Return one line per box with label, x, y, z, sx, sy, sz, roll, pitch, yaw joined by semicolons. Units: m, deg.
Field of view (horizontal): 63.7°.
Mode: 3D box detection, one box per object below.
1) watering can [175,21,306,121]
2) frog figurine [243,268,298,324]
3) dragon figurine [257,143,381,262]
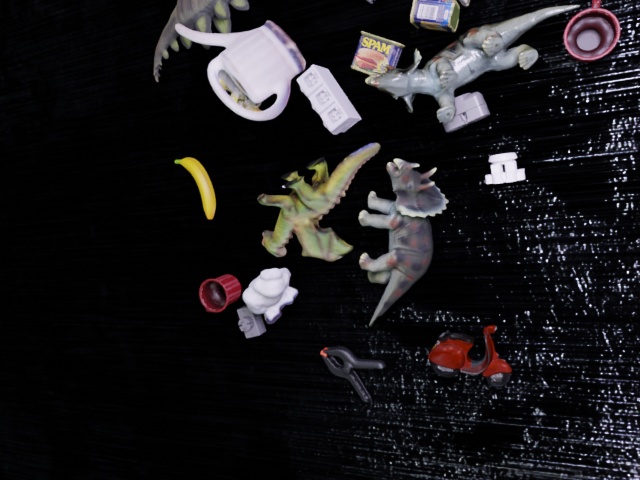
watering can;-0.180;-0.444;1.234;0.225;0.103;0.350;-37;79;-6
frog figurine;-0.135;0.118;1.304;0.138;0.156;0.125;-31;51;-7
dragon figurine;0.004;-0.064;1.270;0.407;0.124;0.240;-18;108;27
